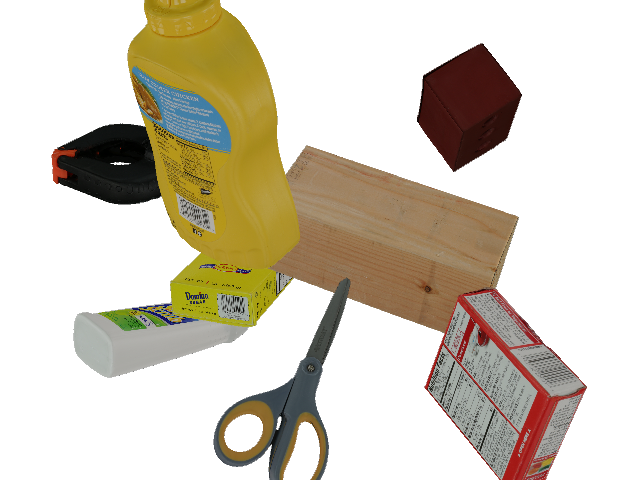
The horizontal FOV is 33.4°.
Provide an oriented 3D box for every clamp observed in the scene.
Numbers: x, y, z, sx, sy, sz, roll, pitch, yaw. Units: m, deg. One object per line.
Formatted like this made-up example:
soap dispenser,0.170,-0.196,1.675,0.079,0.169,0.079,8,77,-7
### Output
clamp,-0.121,-0.068,0.837,0.171,0.039,0.120,5,37,-10

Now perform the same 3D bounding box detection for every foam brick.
foam brick,0.108,-0.097,0.784,0.053,0.051,0.078,-31,-17,-8

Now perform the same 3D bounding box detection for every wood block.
wood block,0.061,0.002,0.971,0.206,0.091,0.090,20,46,12

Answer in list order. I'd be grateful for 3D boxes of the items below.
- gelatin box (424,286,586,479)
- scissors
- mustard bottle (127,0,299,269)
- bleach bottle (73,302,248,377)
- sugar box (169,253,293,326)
gelatin box,0.101,0.081,0.595,0.030,0.073,0.089,-8,39,-29
scissors,-0.028,0.106,0.838,0.096,0.201,0.016,10,-36,-6
mustard bottle,-0.066,-0.075,0.620,0.096,0.191,0.058,28,54,34
bleach bottle,-0.196,0.117,1.432,0.250,0.068,0.103,-11,26,-40
sugar box,-0.079,0.028,1.139,0.093,0.048,0.176,8,29,18
